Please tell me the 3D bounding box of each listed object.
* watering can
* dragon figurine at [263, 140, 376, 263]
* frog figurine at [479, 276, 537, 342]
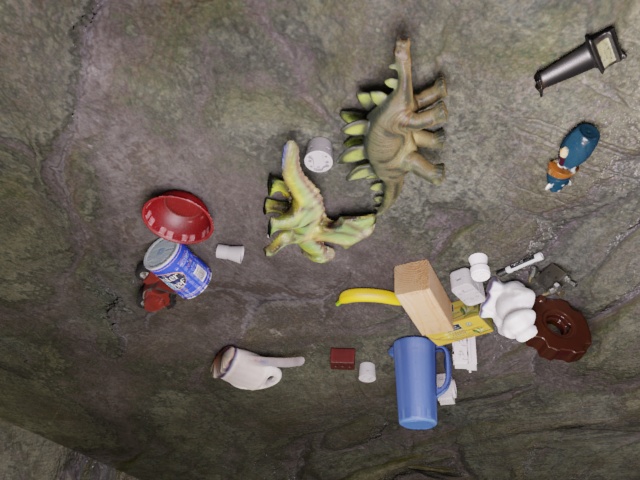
[{"bbox_3d":[-0.215,0.405,1.656,0.223,0.106,0.341,27,-43,-22],"label":"watering can"},{"bbox_3d":[0.003,-0.056,1.104,0.243,0.125,0.401,6,-31,-13],"label":"dragon figurine"},{"bbox_3d":[0.486,0.180,1.271,0.121,0.137,0.162,26,9,-36],"label":"frog figurine"}]
